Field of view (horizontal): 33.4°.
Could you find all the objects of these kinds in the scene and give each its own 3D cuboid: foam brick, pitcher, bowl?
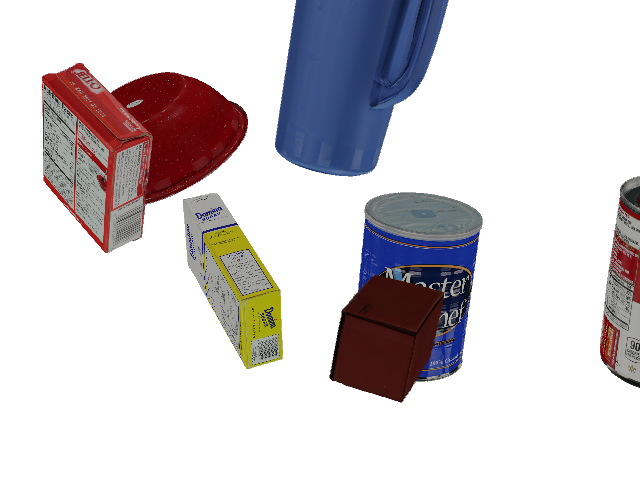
[{"bbox_3d":[0.045,0.063,0.715,0.053,0.051,0.078,15,21,16],"label":"foam brick"},{"bbox_3d":[0.036,-0.189,1.058,0.145,0.243,0.149,12,18,-1],"label":"pitcher"},{"bbox_3d":[-0.146,-0.096,0.908,0.162,0.055,0.162,-16,34,11],"label":"bowl"}]

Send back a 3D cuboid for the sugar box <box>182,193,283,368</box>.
[{"bbox_3d":[-0.089,0.037,1.072,0.048,0.093,0.176,-13,40,-17],"label":"sugar box"}]

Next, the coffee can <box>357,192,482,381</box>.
[{"bbox_3d":[0.084,0.040,0.952,0.103,0.140,0.103,4,22,-2],"label":"coffee can"}]

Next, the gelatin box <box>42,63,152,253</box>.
[{"bbox_3d":[-0.134,-0.049,0.635,0.030,0.089,0.073,-27,59,-34],"label":"gelatin box"}]

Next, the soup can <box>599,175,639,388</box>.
[{"bbox_3d":[0.190,0.023,0.575,0.068,0.102,0.068,0,25,0],"label":"soup can"}]
